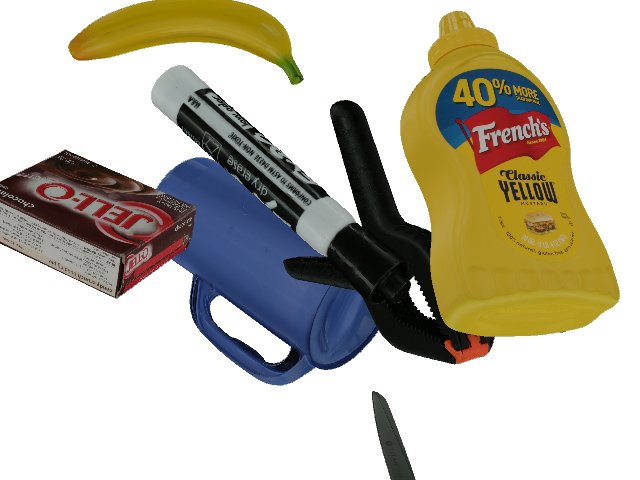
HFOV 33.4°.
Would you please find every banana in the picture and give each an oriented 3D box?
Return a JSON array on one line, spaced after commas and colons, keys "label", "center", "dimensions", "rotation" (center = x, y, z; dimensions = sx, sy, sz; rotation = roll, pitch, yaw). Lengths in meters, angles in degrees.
[{"label": "banana", "center": [-0.110, -0.175, 0.901], "dimensions": [0.198, 0.069, 0.037], "rotation": [5, -34, 0]}]

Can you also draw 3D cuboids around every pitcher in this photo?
[{"label": "pitcher", "center": [-0.059, 0.021, 1.032], "dimensions": [0.243, 0.145, 0.148], "rotation": [29, 31, 30]}]

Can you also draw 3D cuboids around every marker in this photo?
[{"label": "marker", "center": [-0.014, -0.020, 0.368], "dimensions": [0.121, 0.020, 0.020], "rotation": [42, 20, 24]}]

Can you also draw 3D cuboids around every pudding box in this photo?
[{"label": "pudding box", "center": [-0.154, -0.013, 0.709], "dimensions": [0.114, 0.039, 0.089], "rotation": [21, 28, 16]}]

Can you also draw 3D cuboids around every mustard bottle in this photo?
[{"label": "mustard bottle", "center": [0.094, -0.045, 0.586], "dimensions": [0.096, 0.191, 0.058], "rotation": [0, -27, -21]}]

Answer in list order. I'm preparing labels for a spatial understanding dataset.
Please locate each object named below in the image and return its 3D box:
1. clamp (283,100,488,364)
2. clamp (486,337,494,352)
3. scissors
[{"label": "clamp", "center": [0.049, 0.006, 0.777], "dimensions": [0.036, 0.165, 0.210], "rotation": [-12, 38, -35]}, {"label": "clamp", "center": [0.161, 0.019, 0.947], "dimensions": [0.120, 0.171, 0.039], "rotation": [-22, 8, -40]}, {"label": "scissors", "center": [0.070, 0.154, 0.596], "dimensions": [0.096, 0.016, 0.201], "rotation": [7, 31, 3]}]
